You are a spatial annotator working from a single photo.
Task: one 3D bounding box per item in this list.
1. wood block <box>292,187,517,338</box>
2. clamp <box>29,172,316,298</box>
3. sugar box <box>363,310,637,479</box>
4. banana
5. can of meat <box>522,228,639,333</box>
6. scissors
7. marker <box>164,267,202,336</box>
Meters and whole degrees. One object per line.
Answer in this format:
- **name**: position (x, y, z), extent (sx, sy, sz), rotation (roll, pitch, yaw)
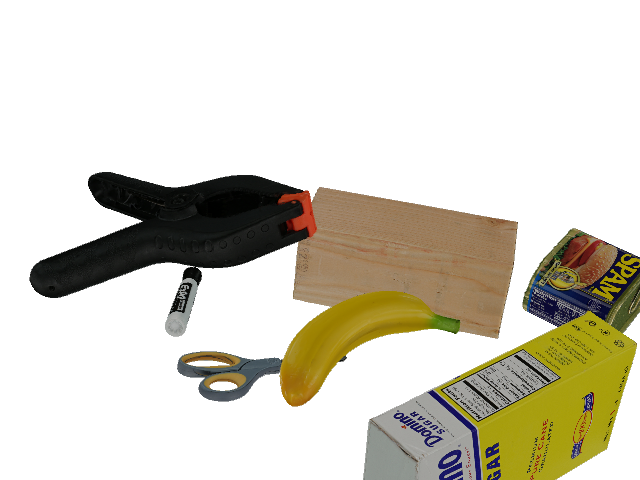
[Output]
- **wood block**: position (0.085, 0.021, 1.068), extent (0.206, 0.090, 0.090), rotation (10, 30, 8)
- **clamp**: position (-0.091, -0.005, 0.653), extent (0.172, 0.039, 0.120), rotation (-1, 41, 22)
- **sugar box**: position (0.105, 0.115, 0.623), extent (0.175, 0.093, 0.048), rotation (-23, 42, -32)
- **banana**: position (0.026, 0.074, 0.828), extent (0.070, 0.037, 0.197), rotation (20, 28, 39)
- **can of meat**: position (0.243, 0.042, 0.962), extent (0.084, 0.057, 0.101), rotation (27, 47, 27)
- **scissors**: position (-0.058, 0.150, 1.191), extent (0.201, 0.016, 0.096), rotation (4, 25, -14)
- **marker**: position (-0.128, 0.055, 1.006), extent (0.020, 0.020, 0.121), rotation (0, 22, 2)
